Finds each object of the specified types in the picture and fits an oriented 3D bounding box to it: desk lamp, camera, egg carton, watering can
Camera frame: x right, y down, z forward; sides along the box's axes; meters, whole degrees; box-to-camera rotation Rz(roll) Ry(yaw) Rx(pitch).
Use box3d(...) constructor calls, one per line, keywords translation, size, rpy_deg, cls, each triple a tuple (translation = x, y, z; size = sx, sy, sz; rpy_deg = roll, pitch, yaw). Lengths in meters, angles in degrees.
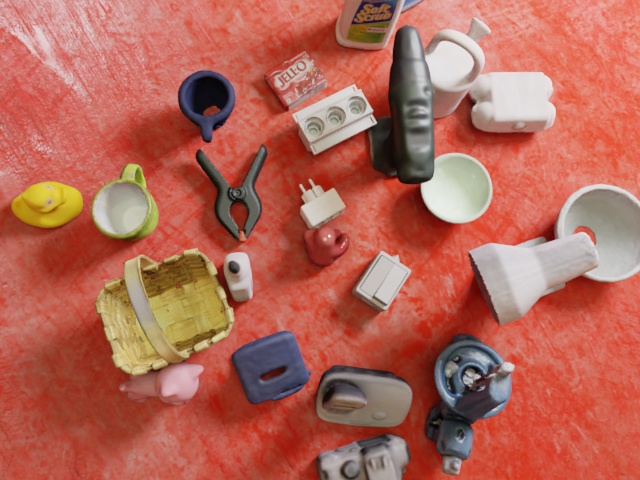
box3d(translation=(0.316, 0.049, 0.888), size=(0.203, 0.213, 0.118), rpy_deg=(-20, 82, -7), cls="desk lamp")
box3d(translation=(0.077, 0.381, 0.870), size=(0.143, 0.100, 0.137), rpy_deg=(-13, 82, -6), cls="camera")
box3d(translation=(0.338, -0.241, 1.012), size=(0.150, 0.069, 0.107), rpy_deg=(-3, 81, -5), cls="egg carton")
box3d(translation=(0.214, -0.291, 0.947), size=(0.101, 0.194, 0.173), rpy_deg=(17, 80, -1), cls="watering can")

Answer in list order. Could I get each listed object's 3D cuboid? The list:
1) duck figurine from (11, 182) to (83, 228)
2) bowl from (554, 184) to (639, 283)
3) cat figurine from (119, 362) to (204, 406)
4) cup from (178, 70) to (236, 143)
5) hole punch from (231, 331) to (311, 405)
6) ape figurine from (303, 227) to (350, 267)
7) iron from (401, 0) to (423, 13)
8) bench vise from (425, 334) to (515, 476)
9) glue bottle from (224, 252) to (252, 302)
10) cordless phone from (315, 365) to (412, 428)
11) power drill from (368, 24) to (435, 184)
box3d(translation=(-0.443, -0.063, 0.912), size=(0.104, 0.086, 0.077), rpy_deg=(-9, 81, -6), cls="duck figurine")
box3d(translation=(0.471, -0.007, 0.980), size=(0.167, 0.074, 0.167), rpy_deg=(1, 80, -4), cls="bowl")
box3d(translation=(-0.237, 0.217, 0.865), size=(0.128, 0.117, 0.067), rpy_deg=(-2, 80, -5), cls="cat figurine")
box3d(translation=(-0.183, -0.209, 0.953), size=(0.091, 0.095, 0.118), rpy_deg=(-2, 81, -5), cls="cup")
box3d(translation=(-0.073, 0.199, 0.894), size=(0.109, 0.091, 0.101), rpy_deg=(-21, 83, -7), cls="hole punch")
box3d(translation=(0.009, 0.003, 0.933), size=(0.078, 0.092, 0.076), rpy_deg=(27, 79, 1), cls="ape figurine")
box3d(translation=(0.189, -0.522, 1.011), size=(0.118, 0.141, 0.258), rpy_deg=(34, 80, 2), cls="iron")
box3d(translation=(0.234, 0.244, 0.845), size=(0.121, 0.219, 0.207), rpy_deg=(-1, 80, -4), cls="bench vise")
box3d(translation=(-0.126, 0.051, 0.873), size=(0.037, 0.173, 0.078), rpy_deg=(-10, 81, -6), cls="glue bottle")
box3d(translation=(0.070, 0.239, 0.851), size=(0.147, 0.185, 0.094), rpy_deg=(4, 80, -3), cls="cordless phone")
box3d(translation=(0.130, -0.191, 0.916), size=(0.075, 0.208, 0.230), rpy_deg=(-6, 81, -5), cls="power drill")
